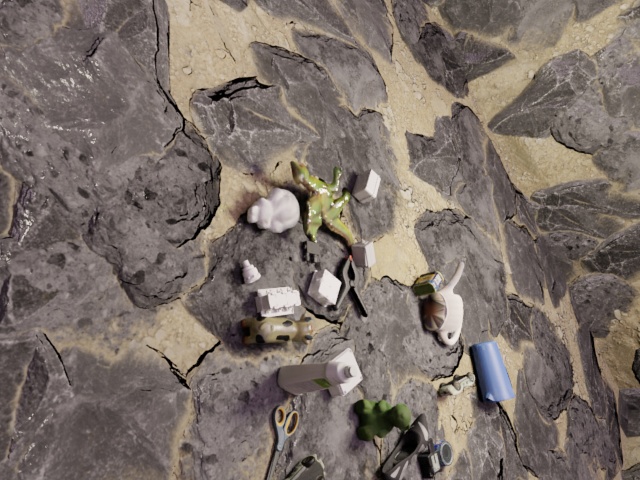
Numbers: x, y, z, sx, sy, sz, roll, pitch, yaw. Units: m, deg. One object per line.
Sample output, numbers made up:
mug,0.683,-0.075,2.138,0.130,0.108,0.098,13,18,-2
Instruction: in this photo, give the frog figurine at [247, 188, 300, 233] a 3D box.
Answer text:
frog figurine,-0.139,-0.090,1.535,0.159,0.123,0.138,14,83,-56

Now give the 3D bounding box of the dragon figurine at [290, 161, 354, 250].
dragon figurine,0.005,-0.084,1.677,0.247,0.122,0.404,-46,122,-45

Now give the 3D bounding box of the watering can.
watering can,0.512,0.249,2.078,0.223,0.103,0.351,15,76,-44
